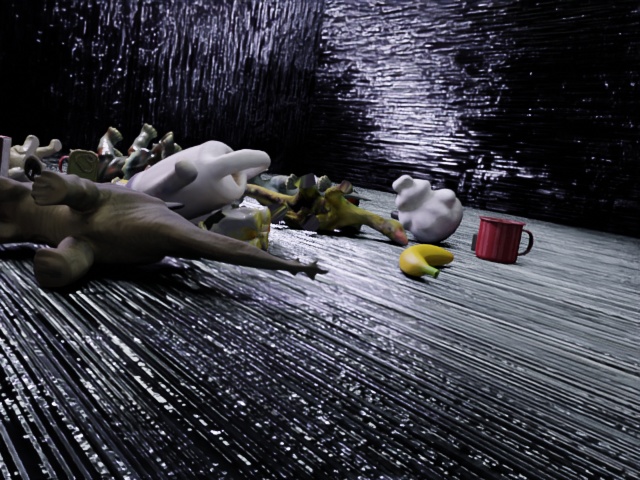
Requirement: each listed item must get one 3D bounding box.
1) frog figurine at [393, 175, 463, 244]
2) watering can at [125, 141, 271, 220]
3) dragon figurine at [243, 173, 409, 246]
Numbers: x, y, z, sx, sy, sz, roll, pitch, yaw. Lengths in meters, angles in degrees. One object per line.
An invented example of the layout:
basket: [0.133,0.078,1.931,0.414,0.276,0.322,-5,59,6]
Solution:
frog figurine: [0.235,-0.075,1.140,0.136,0.157,0.125,-23,30,21]
watering can: [-0.200,-0.085,0.769,0.223,0.104,0.350,-21,4,14]
dragon figurine: [0.003,-0.057,1.140,0.412,0.123,0.240,16,-6,33]
